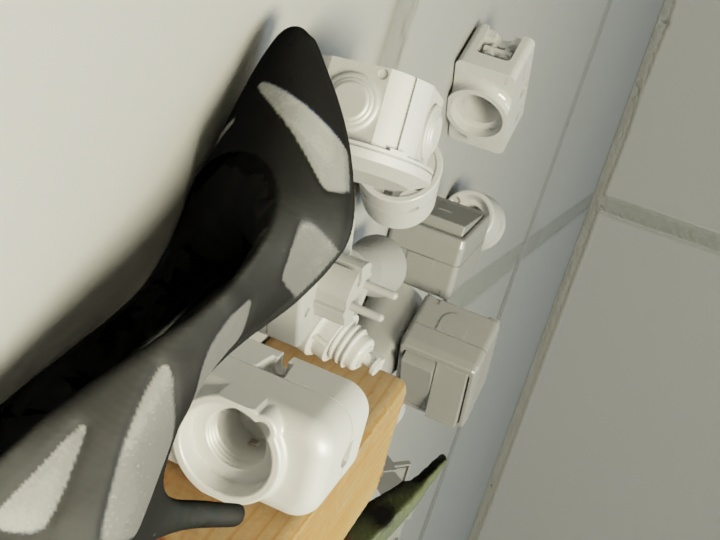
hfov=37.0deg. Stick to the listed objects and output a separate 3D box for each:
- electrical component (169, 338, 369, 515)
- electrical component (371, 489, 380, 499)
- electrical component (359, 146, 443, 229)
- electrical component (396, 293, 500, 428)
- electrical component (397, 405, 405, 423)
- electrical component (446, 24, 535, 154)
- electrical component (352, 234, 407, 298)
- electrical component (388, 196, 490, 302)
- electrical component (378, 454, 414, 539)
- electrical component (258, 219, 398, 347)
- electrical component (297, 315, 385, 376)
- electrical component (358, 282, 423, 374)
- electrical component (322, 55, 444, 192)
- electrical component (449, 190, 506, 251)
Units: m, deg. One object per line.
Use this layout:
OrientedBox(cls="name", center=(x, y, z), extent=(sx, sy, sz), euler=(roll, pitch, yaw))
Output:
OrientedBox(cls="electrical component", center=(-0.052, 0.074, 0.521), extent=(0.059, 0.095, 0.053), euler=(-41, 149, -62))
OrientedBox(cls="electrical component", center=(-0.025, 0.188, 0.805), extent=(0.051, 0.080, 0.080), euler=(-48, 155, -64))
OrientedBox(cls="electrical component", center=(0.025, -0.058, 0.701), extent=(0.047, 0.055, 0.055), euler=(86, 29, -67))
OrientedBox(cls="electrical component", center=(0.063, 0.077, 0.831), extent=(0.096, 0.062, 0.061), euler=(95, 22, -51))
OrientedBox(cls="electrical component", center=(0.011, 0.110, 0.907), extent=(0.081, 0.043, 0.043), euler=(50, 62, -74))
OrientedBox(cls="electrical component", center=(0.105, -0.144, 0.875), extent=(0.089, 0.050, 0.055), euler=(90, 25, -55))
OrientedBox(cls="electrical component", center=(0.000, 0.000, 0.718), extent=(0.065, 0.044, 0.044), euler=(-13, 123, -67))
OrientedBox(cls="electrical component", center=(0.064, -0.026, 0.870), extent=(0.096, 0.062, 0.061), euler=(-41, 148, -62))
OrientedBox(cls="electrical component", center=(0.005, 0.239, 1.001), extent=(0.079, 0.063, 0.121), euler=(-1, 118, -30))
OrientedBox(cls="electrical component", center=(-0.018, 0.007, 0.586), extent=(0.047, 0.077, 0.065), euler=(98, 20, -44))
OrientedBox(cls="electrical component", center=(-0.020, 0.034, 0.630), extent=(0.040, 0.078, 0.040), euler=(-48, 164, -19))
OrientedBox(cls="electrical component", center=(0.014, 0.059, 0.846), extent=(0.079, 0.043, 0.077), euler=(91, 24, -55))
OrientedBox(cls="electrical component", center=(0.002, -0.073, 0.545), extent=(0.080, 0.080, 0.051), euler=(20, 85, -76))
OrientedBox(cls="electrical component", center=(0.105, -0.047, 1.008), extent=(0.055, 0.055, 0.047), euler=(-69, 162, 1))
